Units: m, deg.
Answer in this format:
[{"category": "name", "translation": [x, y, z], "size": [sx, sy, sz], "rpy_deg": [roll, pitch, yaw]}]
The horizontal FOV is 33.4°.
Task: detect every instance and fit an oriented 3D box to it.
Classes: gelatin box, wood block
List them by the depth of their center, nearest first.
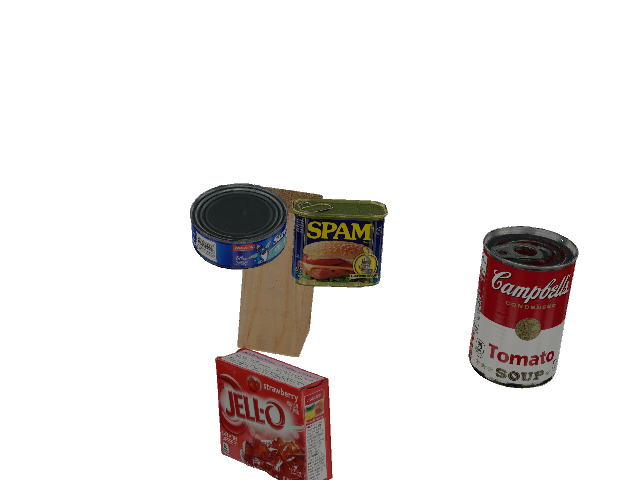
[{"category": "gelatin box", "translation": [-0.033, 0.120, 0.722], "size": [0.030, 0.073, 0.089], "rpy_deg": [-16, 21, -42]}, {"category": "wood block", "translation": [-0.056, 0.042, 1.454], "size": [0.090, 0.206, 0.090], "rpy_deg": [8, 22, 6]}]

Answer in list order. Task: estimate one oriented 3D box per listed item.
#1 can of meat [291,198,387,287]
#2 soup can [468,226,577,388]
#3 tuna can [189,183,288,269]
[{"category": "can of meat", "translation": [0.018, 0.003, 1.154], "size": [0.102, 0.084, 0.057], "rpy_deg": [2, 18, -3]}, {"category": "soup can", "translation": [0.148, 0.049, 0.790], "size": [0.068, 0.102, 0.068], "rpy_deg": [3, 25, -2]}, {"category": "tuna can", "translation": [-0.071, -0.013, 0.940], "size": [0.086, 0.034, 0.086], "rpy_deg": [1, 38, -1]}]
